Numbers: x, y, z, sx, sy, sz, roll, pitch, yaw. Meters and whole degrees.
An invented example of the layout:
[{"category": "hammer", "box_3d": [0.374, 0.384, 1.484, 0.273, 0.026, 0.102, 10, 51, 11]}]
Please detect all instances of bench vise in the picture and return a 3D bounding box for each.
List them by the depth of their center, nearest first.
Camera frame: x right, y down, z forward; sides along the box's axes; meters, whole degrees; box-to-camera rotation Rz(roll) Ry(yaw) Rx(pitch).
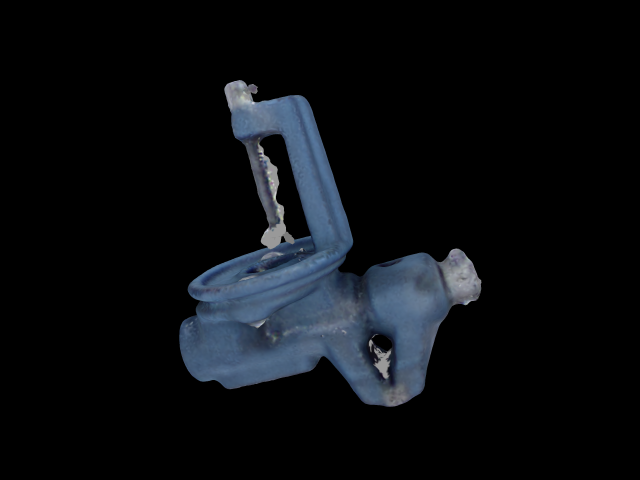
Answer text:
[{"category": "bench vise", "box_3d": [0.002, -0.001, 0.412, 0.207, 0.220, 0.121, -2, 11, -11]}]
